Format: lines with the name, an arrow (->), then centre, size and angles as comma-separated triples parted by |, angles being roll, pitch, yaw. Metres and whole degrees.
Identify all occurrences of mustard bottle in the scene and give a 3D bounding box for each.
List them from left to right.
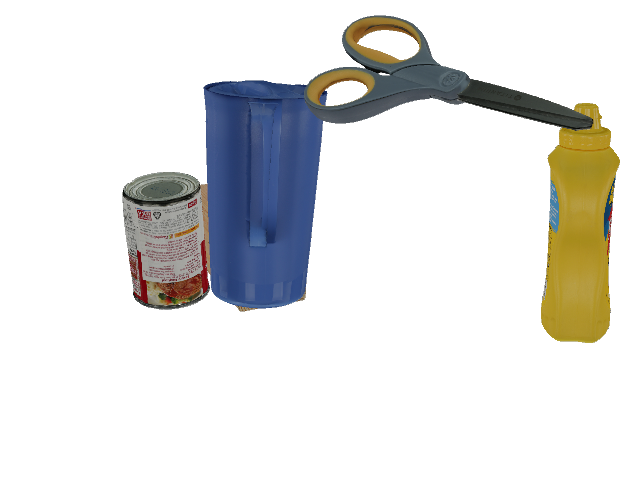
mustard bottle -> 0.216, -0.018, 0.889 | 0.058, 0.192, 0.096 | 3, 19, 14

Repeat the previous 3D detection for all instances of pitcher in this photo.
pitcher -> -0.065, -0.051, 1.170 | 0.145, 0.243, 0.148 | 16, 20, 40

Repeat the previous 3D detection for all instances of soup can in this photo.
soup can -> -0.134, -0.001, 0.928 | 0.068, 0.102, 0.068 | -2, 25, 1

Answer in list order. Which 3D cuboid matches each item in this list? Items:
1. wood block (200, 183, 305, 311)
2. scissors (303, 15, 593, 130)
wood block -> -0.099, 0.001, 1.357 | 0.090, 0.090, 0.206 | -9, 26, -23
scissors -> 0.060, -0.083, 0.636 | 0.202, 0.096, 0.016 | 45, -8, 47
